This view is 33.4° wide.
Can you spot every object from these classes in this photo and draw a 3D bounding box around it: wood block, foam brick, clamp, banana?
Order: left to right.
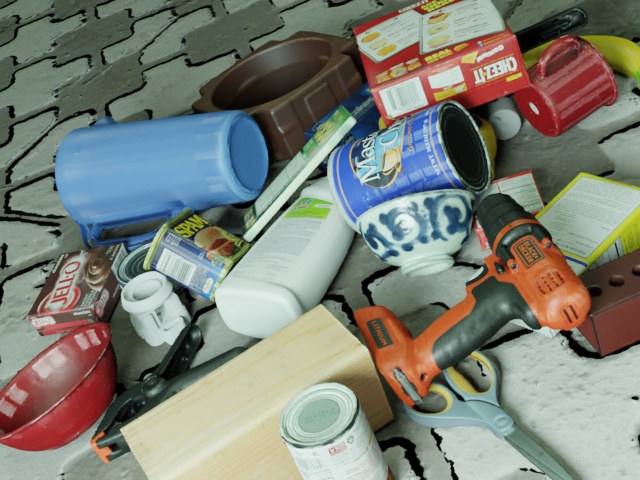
[{"bbox_3d":[-0.155,0.145,1.045,0.171,0.039,0.120,-35,21,-14],"label":"clamp"},{"bbox_3d":[-0.052,0.159,0.918,0.206,0.091,0.090,-31,35,-13],"label":"wood block"},{"bbox_3d":[0.207,-0.218,1.301,0.164,0.036,0.210,-42,20,-18],"label":"clamp"},{"bbox_3d":[0.312,-0.219,1.285,0.198,0.037,0.069,12,47,41],"label":"banana"},{"bbox_3d":[0.260,0.054,0.920,0.078,0.051,0.053,-25,33,-4],"label":"foam brick"}]

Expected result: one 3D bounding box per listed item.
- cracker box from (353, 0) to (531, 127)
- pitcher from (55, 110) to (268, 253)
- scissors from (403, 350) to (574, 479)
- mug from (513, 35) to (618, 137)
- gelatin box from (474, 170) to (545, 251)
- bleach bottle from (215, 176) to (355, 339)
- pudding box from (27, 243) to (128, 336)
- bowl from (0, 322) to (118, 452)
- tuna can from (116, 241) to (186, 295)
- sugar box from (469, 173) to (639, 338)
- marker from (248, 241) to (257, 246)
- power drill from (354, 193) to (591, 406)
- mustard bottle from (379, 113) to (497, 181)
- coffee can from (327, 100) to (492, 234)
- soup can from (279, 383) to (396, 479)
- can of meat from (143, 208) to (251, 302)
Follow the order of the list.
[{"bbox_3d":[0.134,-0.212,1.224,0.164,0.072,0.213,-21,28,7],"label":"cracker box"},{"bbox_3d":[-0.190,-0.077,1.292,0.243,0.149,0.144,-6,22,28],"label":"pitcher"},{"bbox_3d":[0.131,0.158,0.881,0.096,0.016,0.202,-24,33,0],"label":"scissors"},{"bbox_3d":[0.268,-0.175,1.185,0.081,0.117,0.093,-34,53,-10],"label":"mug"},{"bbox_3d":[0.193,-0.030,1.096,0.073,0.030,0.089,-17,31,9],"label":"gelatin box"},{"bbox_3d":[-0.008,0.001,1.141,0.103,0.068,0.250,6,40,31],"label":"bleach bottle"},{"bbox_3d":[-0.276,0.057,1.237,0.090,0.039,0.113,-9,36,20],"label":"pudding box"},{"bbox_3d":[-0.254,0.155,1.050,0.162,0.055,0.162,-31,21,13],"label":"bowl"},{"bbox_3d":[-0.189,0.036,1.221,0.086,0.033,0.086,-15,34,10],"label":"tuna can"},{"bbox_3d":[0.233,0.011,1.003,0.176,0.048,0.093,-42,38,-21],"label":"sugar box"},{"bbox_3d":[-0.092,0.011,1.213,0.121,0.020,0.020,-4,37,26],"label":"marker"},{"bbox_3d":[0.125,0.048,0.940,0.188,0.057,0.184,-34,32,7],"label":"power drill"},{"bbox_3d":[0.145,-0.110,1.211,0.096,0.058,0.192,-25,34,-8],"label":"mustard bottle"},{"bbox_3d":[0.093,-0.074,1.118,0.141,0.102,0.102,-21,30,33],"label":"coffee can"},{"bbox_3d":[0.015,0.172,0.850,0.068,0.102,0.068,-16,34,11],"label":"soup can"},{"bbox_3d":[-0.128,0.017,1.142,0.084,0.057,0.102,28,20,5],"label":"can of meat"}]
